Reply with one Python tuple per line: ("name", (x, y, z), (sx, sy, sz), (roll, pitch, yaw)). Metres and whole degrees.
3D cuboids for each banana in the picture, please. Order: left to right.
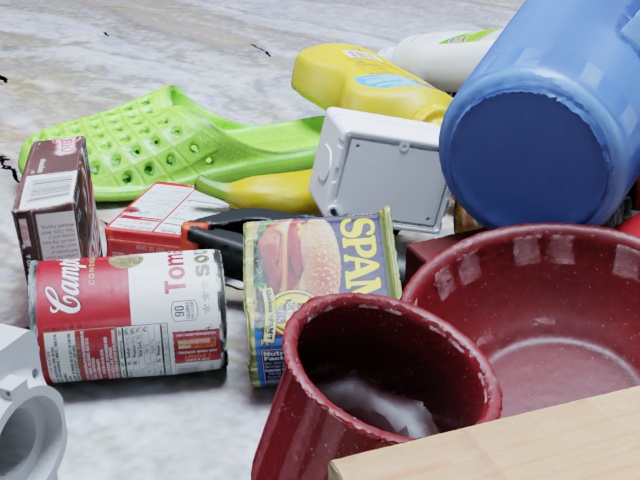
("banana", (-0.003, -0.045, 0.778), (0.070, 0.037, 0.197), (44, 32, 19))

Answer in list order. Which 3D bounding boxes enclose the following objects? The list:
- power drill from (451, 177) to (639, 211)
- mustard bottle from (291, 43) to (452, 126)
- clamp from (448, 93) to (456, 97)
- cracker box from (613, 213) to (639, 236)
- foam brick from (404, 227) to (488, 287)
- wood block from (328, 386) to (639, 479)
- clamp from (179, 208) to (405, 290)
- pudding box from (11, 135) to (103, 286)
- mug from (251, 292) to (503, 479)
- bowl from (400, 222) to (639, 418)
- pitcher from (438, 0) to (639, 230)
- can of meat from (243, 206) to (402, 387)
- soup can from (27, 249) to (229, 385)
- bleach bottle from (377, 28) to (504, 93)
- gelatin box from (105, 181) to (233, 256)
("power drill", (0.210, -0.056, 0.787), (0.188, 0.057, 0.184), (11, 27, 36))
("mustard bottle", (0.056, -0.109, 0.864), (0.096, 0.058, 0.192), (4, 21, -29))
("clamp", (0.192, -0.138, 0.992), (0.209, 0.036, 0.165), (-11, 27, -12))
("cracker box", (0.282, 0.032, 0.579), (0.214, 0.072, 0.163), (19, 30, 39))
("foam brick", (0.093, 0.028, 0.619), (0.078, 0.053, 0.051), (-11, 26, -23))
("wood block", (0.114, 0.115, 0.385), (0.205, 0.090, 0.091), (-9, 27, -17))
("clamp", (-0.005, 0.001, 0.689), (0.171, 0.039, 0.120), (8, 16, -8))
("pudding box", (-0.158, -0.003, 0.658), (0.039, 0.090, 0.113), (-6, 26, -4))
("mug", (0.013, 0.075, 0.457), (0.093, 0.082, 0.117), (-2, 37, -31))
("bowl", (0.118, 0.058, 0.527), (0.162, 0.055, 0.162), (-5, 35, 3))
("pitcher", (0.169, -0.105, 0.658), (0.145, 0.149, 0.242), (6, 32, 27))
("can of meat", (0.001, 0.032, 0.589), (0.084, 0.057, 0.102), (-4, 45, 0))
("soup can", (-0.103, 0.041, 0.584), (0.102, 0.068, 0.068), (-4, 25, -8))
("bleach bottle", (0.162, -0.156, 0.924), (0.251, 0.068, 0.102), (7, 21, 39))
("gelatin box", (-0.097, -0.009, 0.736), (0.073, 0.030, 0.089), (7, 27, 15))
